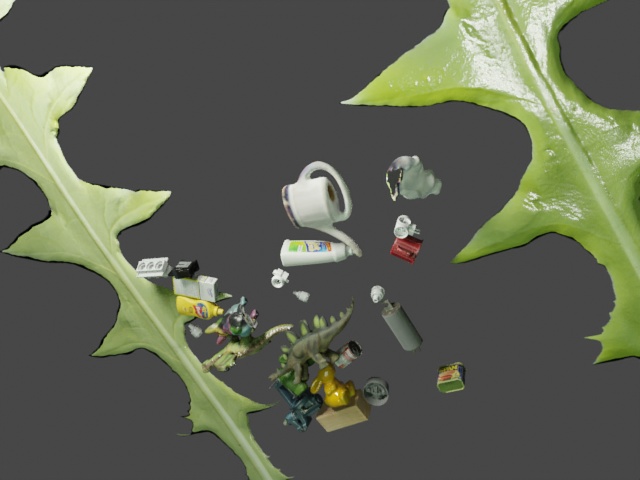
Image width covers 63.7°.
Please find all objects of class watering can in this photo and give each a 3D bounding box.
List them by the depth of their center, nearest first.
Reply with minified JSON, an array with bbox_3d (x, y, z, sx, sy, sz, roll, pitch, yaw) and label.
[{"bbox_3d":[0.005,-0.085,1.682,0.223,0.106,0.343,-10,110,23],"label":"watering can"}]

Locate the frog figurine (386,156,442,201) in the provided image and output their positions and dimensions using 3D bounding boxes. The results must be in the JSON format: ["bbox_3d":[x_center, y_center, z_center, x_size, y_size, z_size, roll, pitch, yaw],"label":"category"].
[{"bbox_3d":[0.288,-0.189,1.560,0.160,0.124,0.135,-7,113,-19],"label":"frog figurine"}]

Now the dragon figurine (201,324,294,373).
[{"bbox_3d":[-0.305,0.438,1.998,0.406,0.247,0.121,-24,105,30],"label":"dragon figurine"}]
